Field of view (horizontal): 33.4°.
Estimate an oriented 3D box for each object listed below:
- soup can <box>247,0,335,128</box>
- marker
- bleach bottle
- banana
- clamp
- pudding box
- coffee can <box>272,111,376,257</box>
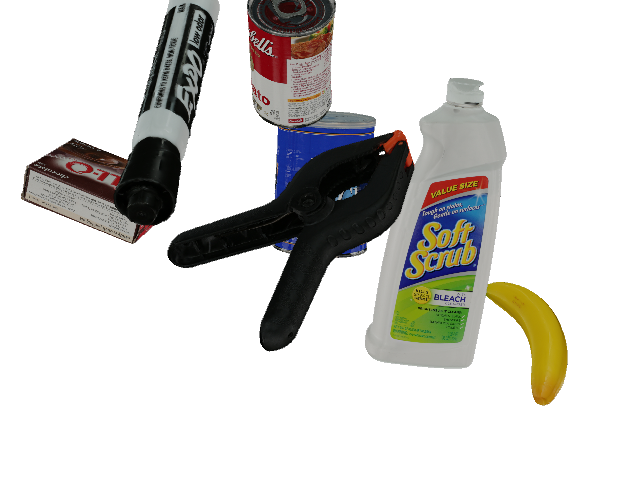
[{"bbox_3d":[-0.023,-0.148,0.851,0.068,0.068,0.102,0,-38,-1],"label":"soup can"},{"bbox_3d":[-0.050,-0.048,0.359,0.020,0.020,0.121,0,43,3],"label":"marker"},{"bbox_3d":[0.102,-0.016,0.930,0.102,0.251,0.068,5,19,0],"label":"bleach bottle"},{"bbox_3d":[0.222,0.099,1.134,0.069,0.037,0.198,-27,36,1],"label":"banana"},{"bbox_3d":[-0.003,-0.004,0.673,0.171,0.120,0.039,-34,-37,-8],"label":"clamp"},{"bbox_3d":[-0.195,-0.045,0.954,0.113,0.039,0.090,20,23,7],"label":"pudding box"},{"bbox_3d":[0.003,-0.061,1.121,0.103,0.140,0.103,3,13,-1],"label":"coffee can"}]
